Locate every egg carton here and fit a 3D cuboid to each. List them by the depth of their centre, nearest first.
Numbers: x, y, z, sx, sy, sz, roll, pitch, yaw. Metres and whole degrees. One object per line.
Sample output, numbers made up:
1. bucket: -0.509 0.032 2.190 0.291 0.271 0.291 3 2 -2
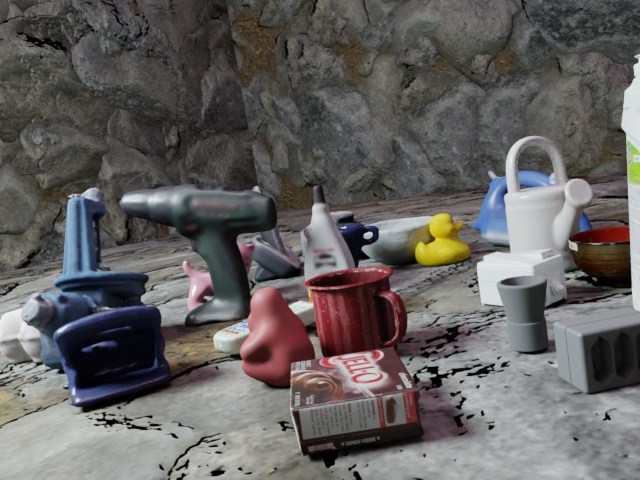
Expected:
1. egg carton: -0.378 0.124 0.823 0.107 0.069 0.151 -6 7 23

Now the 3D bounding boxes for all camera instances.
1. camera: 0.045 -0.008 1.227 0.143 0.101 0.136 -12 7 -24

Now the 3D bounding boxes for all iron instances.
1. iron: 0.392 -0.064 1.044 0.119 0.141 0.257 -12 7 -23

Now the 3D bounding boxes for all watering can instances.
1. watering can: 0.323 -0.054 0.823 0.101 0.194 0.172 -14 8 -33

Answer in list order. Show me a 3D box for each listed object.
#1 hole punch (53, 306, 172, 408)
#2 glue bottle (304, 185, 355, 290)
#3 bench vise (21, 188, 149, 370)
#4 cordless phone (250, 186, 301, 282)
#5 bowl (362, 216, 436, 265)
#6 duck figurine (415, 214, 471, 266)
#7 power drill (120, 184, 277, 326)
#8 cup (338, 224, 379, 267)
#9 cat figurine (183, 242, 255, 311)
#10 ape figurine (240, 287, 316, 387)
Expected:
1. hole punch: -0.220 0.113 0.602 0.109 0.091 0.101 -12 7 -23
2. glue bottle: 0.008 0.003 0.867 0.078 0.173 0.037 -8 7 13
3. bench vise: -0.296 0.043 0.744 0.121 0.220 0.207 -10 7 -4
4. cordless phone: -0.097 -0.019 1.152 0.094 0.185 0.147 -9 7 -1
5. bowl: 0.148 0.005 1.088 0.167 0.075 0.167 -9 7 1
6. duck figurine: 0.214 -0.003 1.011 0.105 0.086 0.077 -12 7 -22
7. power drill: -0.171 0.016 0.853 0.229 0.208 0.075 -9 7 3
8. cup: 0.046 0.025 0.969 0.117 0.095 0.091 -9 7 3
9. cat figurine: -0.164 0.049 0.953 0.128 0.118 0.067 -11 7 -13
10. ape figurine: -0.043 0.090 0.550 0.078 0.092 0.076 -14 8 -33
